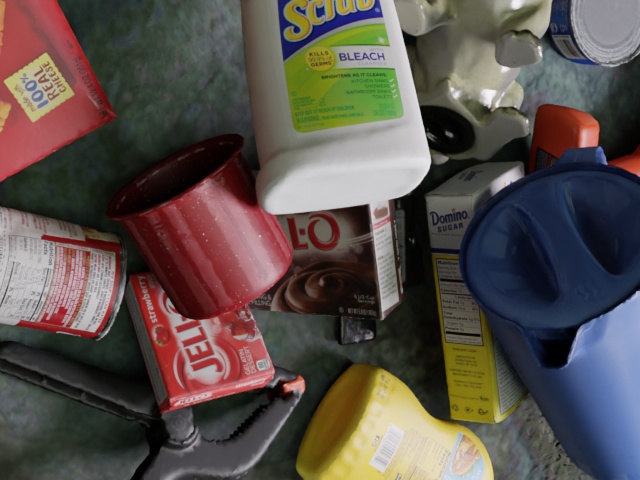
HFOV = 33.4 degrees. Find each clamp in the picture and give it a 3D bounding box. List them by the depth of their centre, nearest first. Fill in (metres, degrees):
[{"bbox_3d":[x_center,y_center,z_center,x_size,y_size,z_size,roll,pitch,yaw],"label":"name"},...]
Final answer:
[{"bbox_3d":[-0.099,0.133,0.688,0.209,0.036,0.164,-6,75,-32],"label":"clamp"}]

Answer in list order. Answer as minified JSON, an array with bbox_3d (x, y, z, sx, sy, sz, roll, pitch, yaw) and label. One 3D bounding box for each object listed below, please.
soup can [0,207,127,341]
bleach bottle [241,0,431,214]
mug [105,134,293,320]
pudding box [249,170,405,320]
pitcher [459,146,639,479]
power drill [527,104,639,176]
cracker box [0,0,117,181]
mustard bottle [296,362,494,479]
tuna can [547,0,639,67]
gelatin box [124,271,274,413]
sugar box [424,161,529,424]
[{"bbox_3d":[-0.174,0.018,0.632,0.102,0.069,0.068,13,94,-29],"label":"soup can"},{"bbox_3d":[-0.009,-0.145,0.637,0.102,0.068,0.251,-8,72,-15],"label":"bleach bottle"},{"bbox_3d":[-0.071,-0.009,0.654,0.093,0.117,0.081,-30,111,-4],"label":"mug"},{"bbox_3d":[-0.005,0.001,0.695,0.039,0.114,0.090,-32,119,-55],"label":"pudding box"},{"bbox_3d":[0.198,0.062,0.752,0.149,0.145,0.242,-37,134,-6],"label":"pitcher"},{"bbox_3d":[0.254,-0.080,0.829,0.187,0.057,0.184,-11,119,-23],"label":"power drill"},{"bbox_3d":[-0.242,-0.090,0.570,0.213,0.072,0.164,-32,113,-18],"label":"cracker box"},{"bbox_3d":[0.076,0.176,0.804,0.191,0.058,0.096,37,75,-29],"label":"mustard bottle"},{"bbox_3d":[0.214,-0.177,0.818,0.086,0.034,0.086,-6,103,-27],"label":"tuna can"},{"bbox_3d":[-0.079,0.059,0.688,0.073,0.030,0.089,-11,69,-25],"label":"gelatin box"},{"bbox_3d":[0.124,0.037,0.791,0.093,0.048,0.176,-29,113,-52],"label":"sugar box"}]
